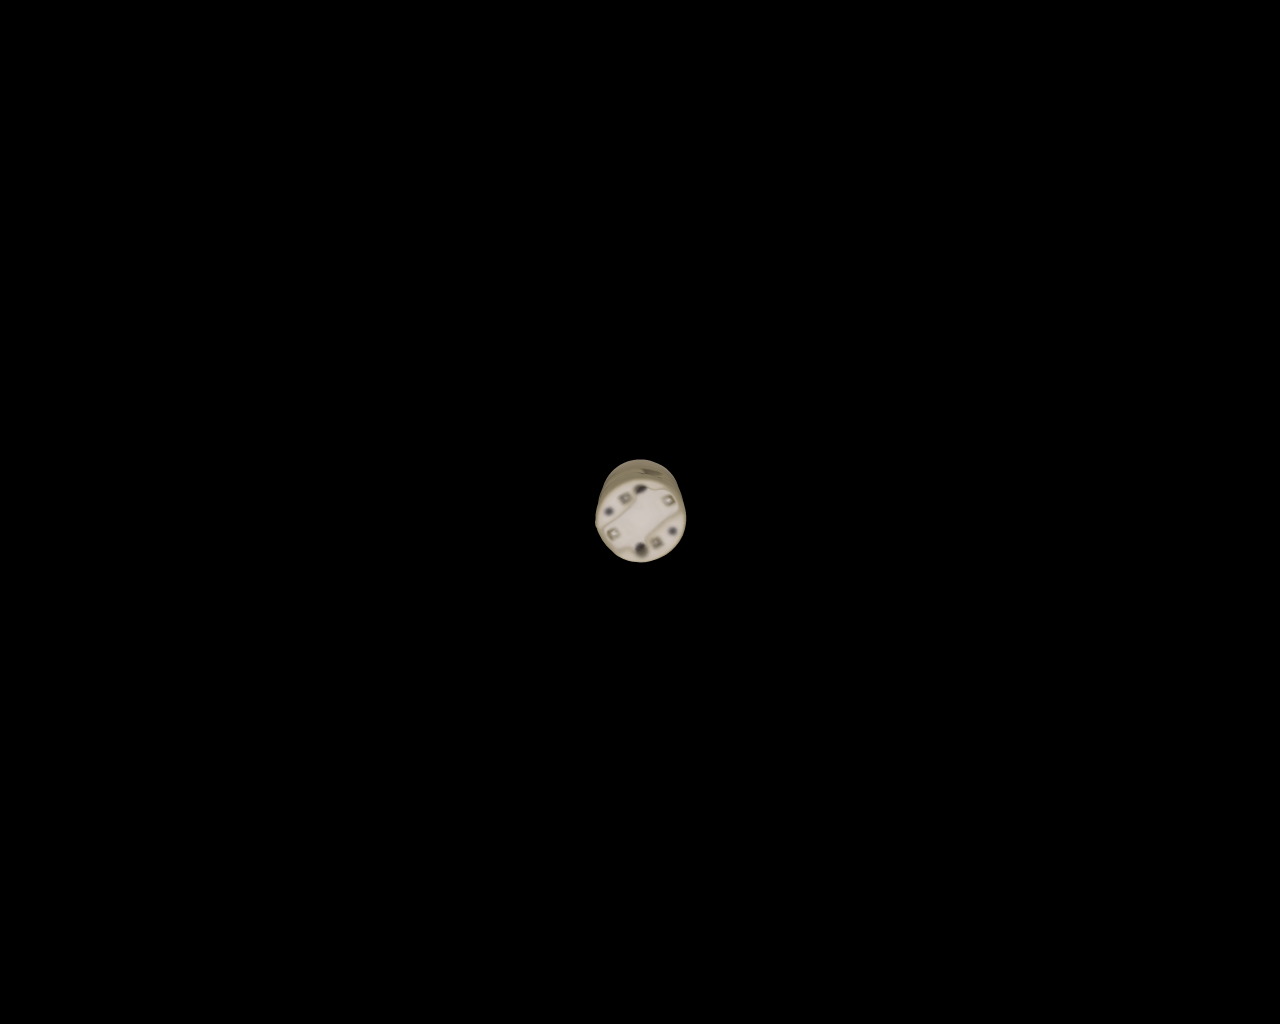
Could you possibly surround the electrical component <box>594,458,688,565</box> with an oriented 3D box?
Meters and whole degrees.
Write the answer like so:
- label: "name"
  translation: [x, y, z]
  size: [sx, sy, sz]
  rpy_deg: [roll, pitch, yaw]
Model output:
- label: "electrical component"
  translation: [0.001, -0.003, 0.650]
  size: [0.055, 0.055, 0.047]
  rpy_deg: [0, 21, 0]
